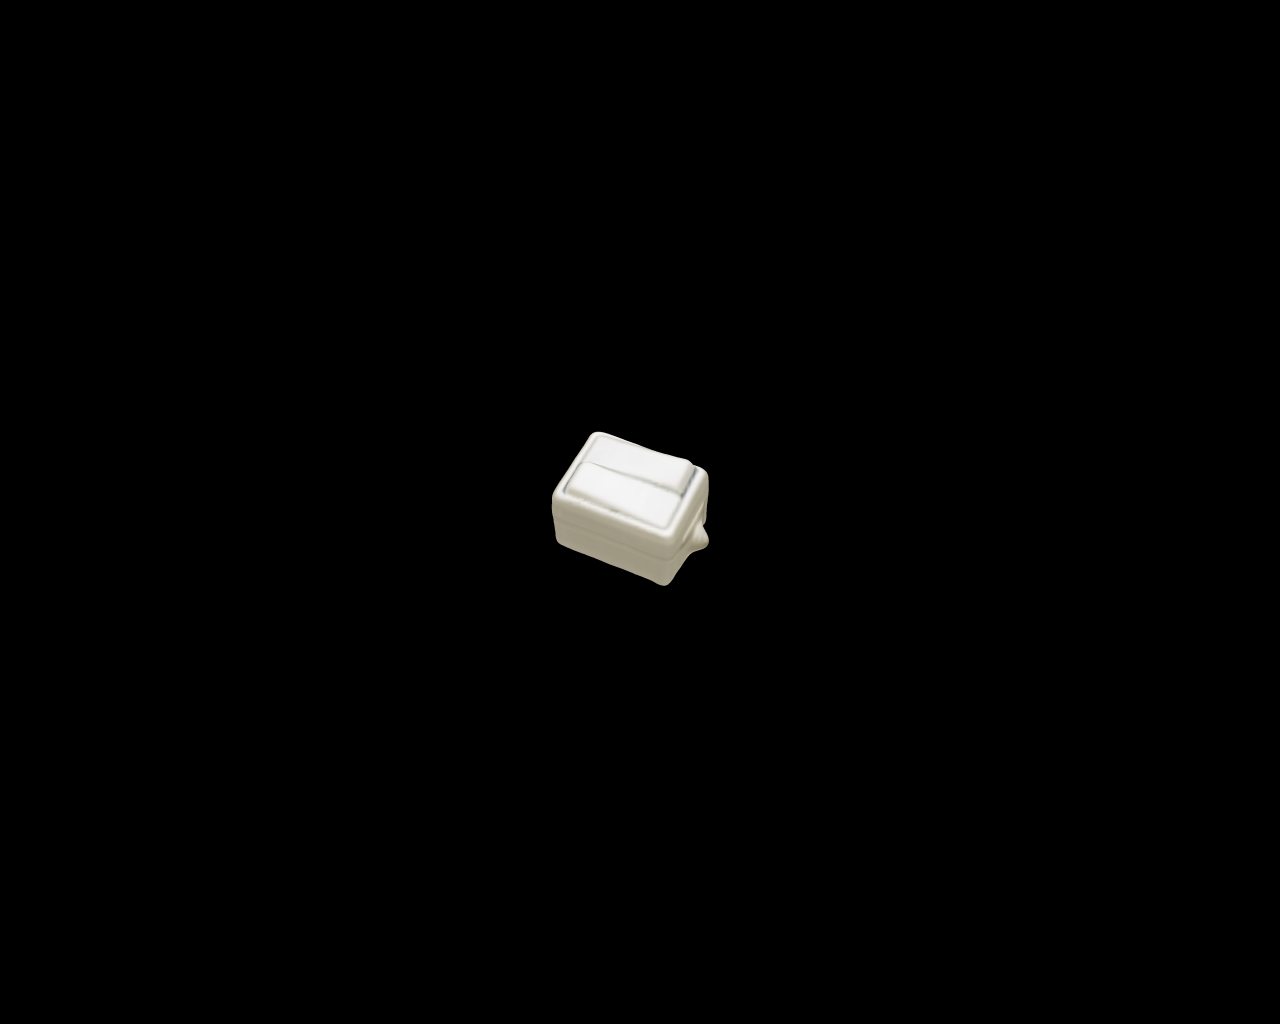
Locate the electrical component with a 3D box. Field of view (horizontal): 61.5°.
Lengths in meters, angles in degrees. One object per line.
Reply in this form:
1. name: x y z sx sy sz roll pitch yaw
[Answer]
1. electrical component: 0.001 -0.003 0.650 0.096 0.062 0.061 21 -34 15
